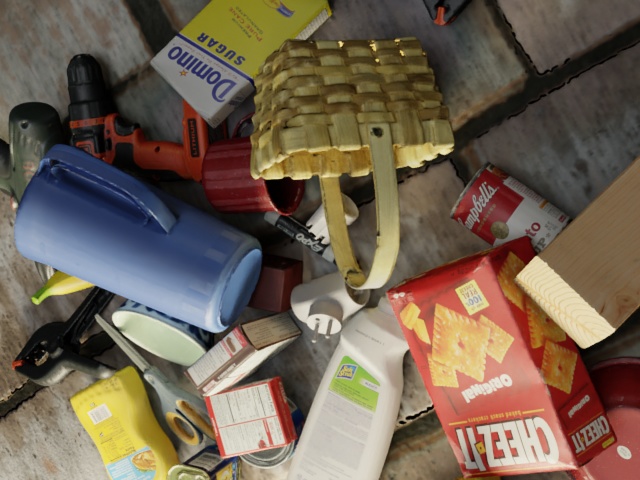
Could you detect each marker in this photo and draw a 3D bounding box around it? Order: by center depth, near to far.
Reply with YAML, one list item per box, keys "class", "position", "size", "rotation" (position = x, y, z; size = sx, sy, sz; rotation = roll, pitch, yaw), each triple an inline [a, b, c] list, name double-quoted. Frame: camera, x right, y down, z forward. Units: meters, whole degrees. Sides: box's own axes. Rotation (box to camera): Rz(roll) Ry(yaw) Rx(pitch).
- class: "marker"
  position: [-0.008, 0.001, 1.162]
  size: [0.121, 0.020, 0.020]
  rotation: [33, 109, 15]

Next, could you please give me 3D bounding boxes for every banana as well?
- class: "banana"
  position: [-0.235, 0.037, 1.238]
  size: [0.198, 0.069, 0.037]
  rotation: [-13, 131, 14]

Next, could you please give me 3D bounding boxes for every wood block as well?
- class: "wood block"
  position: [0.283, -0.011, 0.946]
  size: [0.206, 0.090, 0.091]
  rotation: [-43, 81, -13]

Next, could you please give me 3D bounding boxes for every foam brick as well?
- class: "foam brick"
  position: [-0.064, 0.045, 1.174]
  size: [0.078, 0.053, 0.051]
  rotation: [11, 102, 20]

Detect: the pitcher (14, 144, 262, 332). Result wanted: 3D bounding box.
- class: "pitcher"
  position: [-0.188, -0.003, 1.116]
  size: [0.243, 0.149, 0.145]
  rotation: [23, 101, 15]

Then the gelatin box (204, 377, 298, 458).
- class: "gelatin box"
  position: [-0.076, 0.195, 1.177]
  size: [0.089, 0.030, 0.073]
  rotation: [-16, 90, 24]

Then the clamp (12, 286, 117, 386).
- class: "clamp"
  position: [-0.301, 0.136, 1.276]
  size: [0.172, 0.039, 0.120]
  rotation: [-34, 47, 27]

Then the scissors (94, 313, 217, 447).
- class: "scissors"
  position: [-0.192, 0.171, 1.238]
  size: [0.202, 0.016, 0.096]
  rotation: [38, 139, 6]

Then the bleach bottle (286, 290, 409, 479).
- class: "bleach bottle"
  position: [0.047, 0.176, 1.146]
  size: [0.103, 0.068, 0.251]
  rotation: [24, 104, 14]

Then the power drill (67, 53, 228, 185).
- class: "power drill"
  position: [-0.198, -0.126, 1.201]
  size: [0.188, 0.057, 0.184]
  rotation: [-3, 101, 26]

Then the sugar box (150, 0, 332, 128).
- class: "sugar box"
  position: [-0.082, -0.211, 1.113]
  size: [0.176, 0.048, 0.093]
  rotation: [-45, 81, -1]

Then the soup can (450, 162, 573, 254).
- class: "soup can"
  position: [0.189, -0.021, 1.051]
  size: [0.102, 0.068, 0.069]
  rotation: [36, 110, 12]

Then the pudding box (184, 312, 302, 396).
- class: "pudding box"
  position: [-0.082, 0.122, 1.161]
  size: [0.090, 0.113, 0.039]
  rotation: [-42, 79, 22]

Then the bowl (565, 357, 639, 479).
- class: "bowl"
  position: [0.304, 0.199, 1.046]
  size: [0.162, 0.055, 0.162]
  rotation: [4, 100, 22]

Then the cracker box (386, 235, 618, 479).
- class: "cracker box"
  position: [0.170, 0.120, 1.043]
  size: [0.164, 0.071, 0.214]
  rotation: [-24, 88, 54]

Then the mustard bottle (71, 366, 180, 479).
- class: "mustard bottle"
  position: [-0.218, 0.252, 1.267]
  size: [0.096, 0.058, 0.191]
  rotation: [-29, 87, 31]

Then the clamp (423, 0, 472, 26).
- class: "clamp"
  position: [0.143, -0.316, 1.038]
  size: [0.165, 0.036, 0.210]
  rotation: [5, 103, 21]

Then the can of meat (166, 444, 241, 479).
- class: "can of meat"
  position: [-0.133, 0.294, 1.226]
  size: [0.057, 0.083, 0.102]
  rotation: [9, 102, 21]

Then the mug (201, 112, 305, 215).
- class: "mug"
  position: [-0.072, -0.082, 1.143]
  size: [0.082, 0.093, 0.117]
  rotation: [-4, 76, 27]

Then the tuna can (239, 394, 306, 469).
- class: "tuna can"
  position: [-0.060, 0.214, 1.210]
  size: [0.086, 0.033, 0.086]
  rotation: [4, 100, 22]
